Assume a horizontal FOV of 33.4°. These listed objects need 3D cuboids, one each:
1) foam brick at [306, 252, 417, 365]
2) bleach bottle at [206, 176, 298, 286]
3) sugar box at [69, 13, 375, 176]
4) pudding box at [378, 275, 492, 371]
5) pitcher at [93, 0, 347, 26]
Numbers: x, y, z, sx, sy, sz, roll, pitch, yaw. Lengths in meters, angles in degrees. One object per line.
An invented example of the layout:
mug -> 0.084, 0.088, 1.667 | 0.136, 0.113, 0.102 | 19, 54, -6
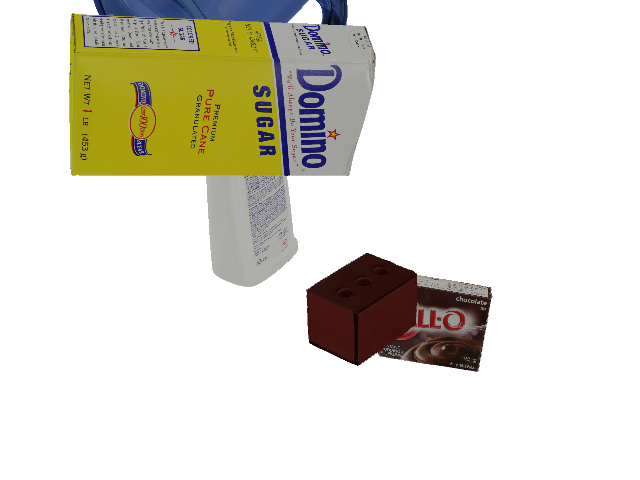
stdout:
foam brick -> 0.034, 0.053, 0.843 | 0.053, 0.051, 0.078 | 21, 37, 36
bleach bottle -> -0.073, -0.080, 1.086 | 0.068, 0.251, 0.102 | 19, 39, 27
sugar box -> -0.061, -0.084, 0.642 | 0.176, 0.048, 0.093 | 0, -44, -13
pudding box -> 0.123, 0.087, 1.155 | 0.113, 0.090, 0.039 | 8, 23, 4
pitcher -> -0.046, -0.221, 0.838 | 0.145, 0.242, 0.149 | 27, -31, 28
